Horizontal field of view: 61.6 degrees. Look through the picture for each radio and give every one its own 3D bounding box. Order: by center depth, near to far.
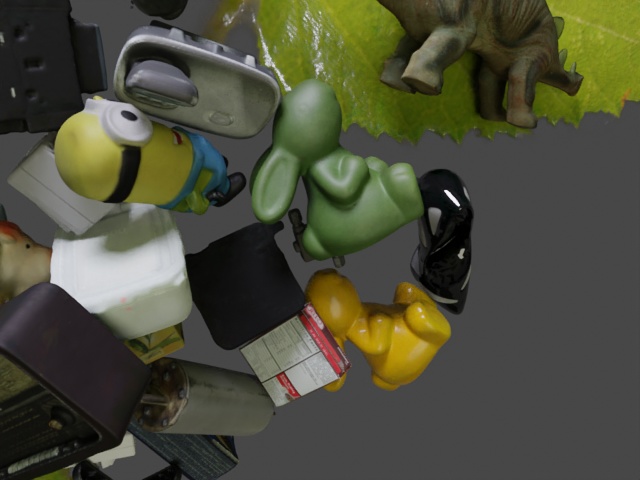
[{"bbox_3d":[-0.262,0.135,0.450,0.230,0.073,0.131,-26,117,27],"label":"radio"}]

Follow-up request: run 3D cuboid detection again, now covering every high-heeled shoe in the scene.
[{"bbox_3d":[0.162,0.020,0.637,0.086,0.145,0.248,-30,118,-3],"label":"high-heeled shoe"}]

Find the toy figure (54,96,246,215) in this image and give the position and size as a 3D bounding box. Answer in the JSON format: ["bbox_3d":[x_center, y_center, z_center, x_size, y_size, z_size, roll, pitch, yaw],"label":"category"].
[{"bbox_3d":[-0.150,-0.066,0.497,0.180,0.082,0.089,20,85,-58],"label":"toy figure"}]

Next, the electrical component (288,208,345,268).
[{"bbox_3d":[-0.001,-0.002,0.642,0.063,0.021,0.093,-23,118,-8],"label":"electrical component"}]

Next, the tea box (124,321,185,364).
[{"bbox_3d":[-0.236,0.099,0.566,0.170,0.098,0.068,-26,120,-8],"label":"tea box"}]

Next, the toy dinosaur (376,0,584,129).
[{"bbox_3d":[0.130,-0.240,0.538,0.471,0.105,0.198,10,103,-32],"label":"toy dinosaur"}]

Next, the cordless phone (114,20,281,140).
[{"bbox_3d":[-0.097,-0.129,0.460,0.146,0.184,0.088,13,104,-23],"label":"cordless phone"}]

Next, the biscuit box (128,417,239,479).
[{"bbox_3d":[-0.183,0.218,0.659,0.063,0.059,0.202,-35,120,0],"label":"biscuit box"}]

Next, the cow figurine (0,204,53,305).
[{"bbox_3d":[-0.348,0.043,0.514,0.195,0.086,0.127,-12,121,-11],"label":"cow figurine"}]

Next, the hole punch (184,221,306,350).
[{"bbox_3d":[-0.088,0.051,0.610,0.142,0.092,0.115,-27,87,-8],"label":"hole punch"}]

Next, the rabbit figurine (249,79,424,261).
[{"bbox_3d":[0.000,-0.075,0.560,0.159,0.121,0.170,-29,110,1],"label":"rabbit figurine"}]

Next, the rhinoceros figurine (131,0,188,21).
[{"bbox_3d":[-0.123,-0.283,0.444,0.112,0.073,0.190,16,108,-23],"label":"rhinoceros figurine"}]

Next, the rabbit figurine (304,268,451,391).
[{"bbox_3d":[0.049,0.104,0.674,0.173,0.122,0.162,32,110,-14],"label":"rabbit figurine"}]

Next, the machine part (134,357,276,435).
[{"bbox_3d":[-0.127,0.182,0.615,0.079,0.079,0.243,-47,147,6],"label":"machine part"}]

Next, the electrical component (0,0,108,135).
[{"bbox_3d":[-0.250,-0.148,0.446,0.134,0.058,0.114,-24,127,-41],"label":"electrical component"}]
